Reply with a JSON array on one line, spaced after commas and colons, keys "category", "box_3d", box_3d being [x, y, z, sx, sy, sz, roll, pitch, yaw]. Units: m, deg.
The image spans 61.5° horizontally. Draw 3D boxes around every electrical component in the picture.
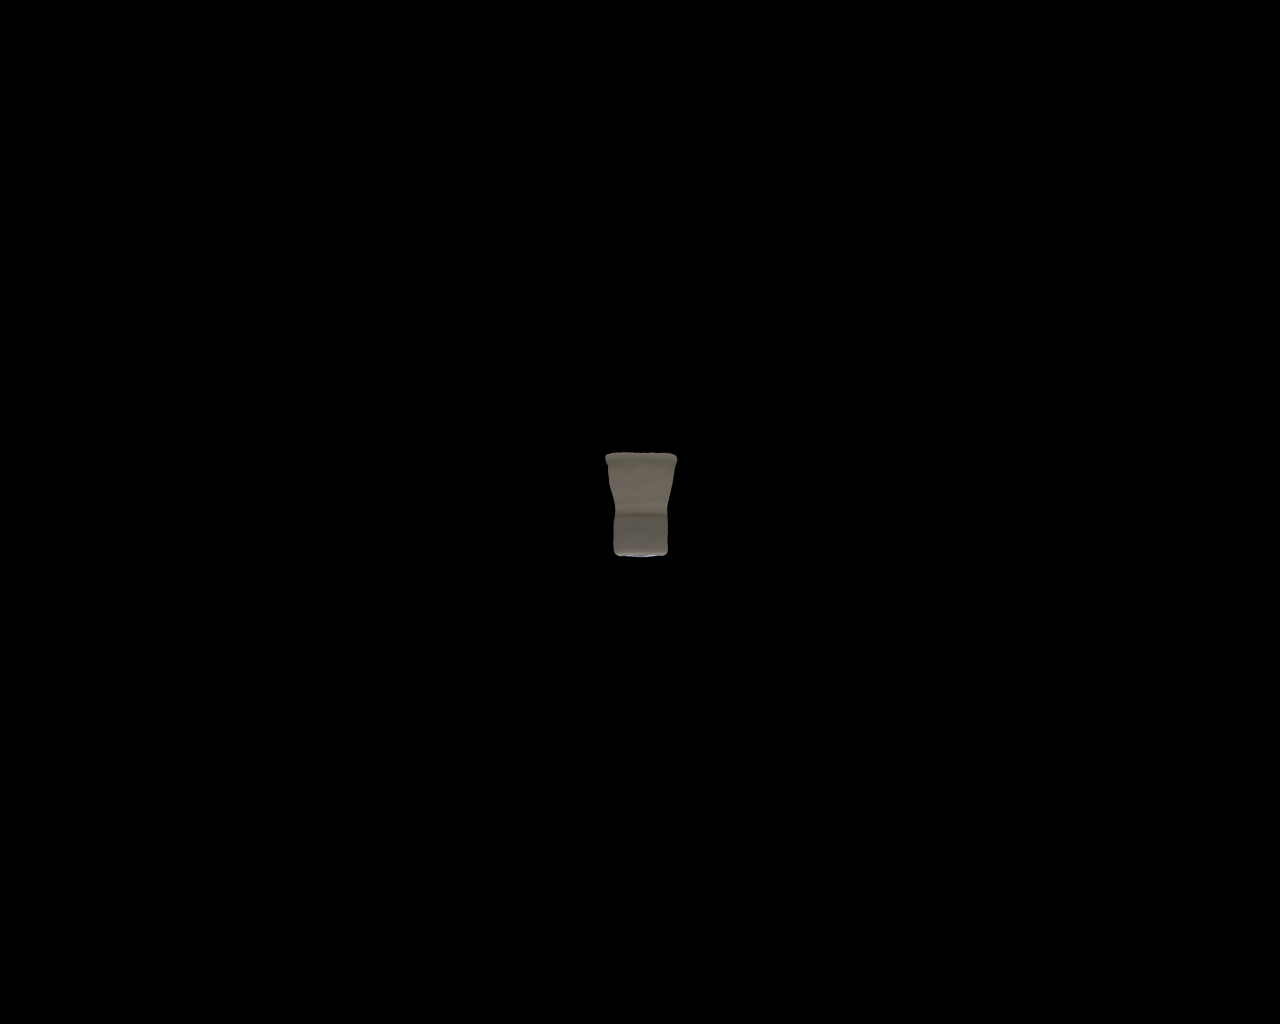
[{"category": "electrical component", "box_3d": [0.001, -0.003, 0.650, 0.044, 0.065, 0.044, 0, -4, 0]}]
